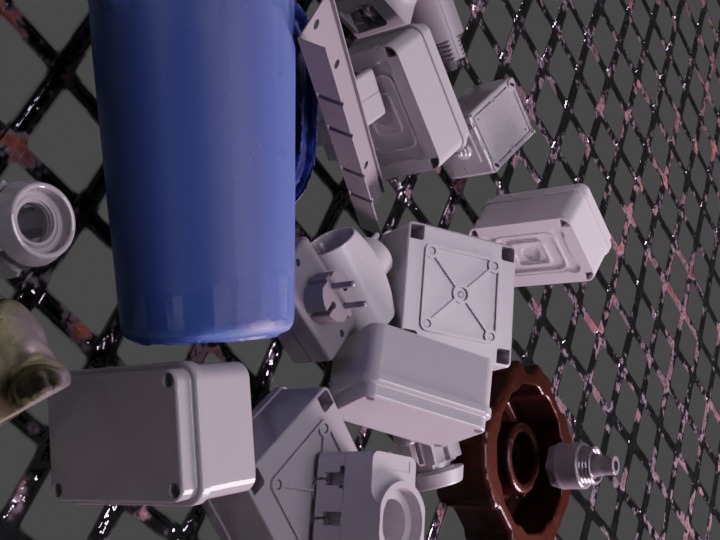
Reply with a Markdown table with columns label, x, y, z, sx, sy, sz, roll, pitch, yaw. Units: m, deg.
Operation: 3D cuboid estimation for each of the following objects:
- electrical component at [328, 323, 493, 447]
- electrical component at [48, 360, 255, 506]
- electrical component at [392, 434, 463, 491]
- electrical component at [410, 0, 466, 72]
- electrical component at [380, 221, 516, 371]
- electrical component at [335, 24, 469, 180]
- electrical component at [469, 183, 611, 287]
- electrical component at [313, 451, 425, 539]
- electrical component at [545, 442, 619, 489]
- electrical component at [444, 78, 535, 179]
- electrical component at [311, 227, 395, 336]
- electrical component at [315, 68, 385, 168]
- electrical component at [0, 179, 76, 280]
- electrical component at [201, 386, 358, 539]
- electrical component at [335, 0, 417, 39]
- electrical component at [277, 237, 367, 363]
| label | x | y | z | sx | sy | sz | roll | pitch | yaw |
| --- | --- | --- | --- | --- | --- | --- | --- | --- | --- |
| electrical component | 0.038 | 0.091 | 0.830 | 0.113 | 0.078 | 0.057 | 19 | 63 | -22 |
| electrical component | -0.122 | 0.093 | 0.619 | 0.057 | 0.113 | 0.078 | 3 | 81 | -55 |
| electrical component | 0.059 | 0.153 | 0.900 | 0.066 | 0.048 | 0.055 | -7 | 81 | -53 |
| electrical component | 0.072 | -0.221 | 0.987 | 0.043 | 0.043 | 0.081 | -43 | 117 | -47 |
| electrical component | 0.070 | 0.025 | 0.897 | 0.109 | 0.056 | 0.108 | 13 | 72 | -25 |
| electrical component | 0.033 | -0.140 | 0.894 | 0.057 | 0.078 | 0.113 | -44 | 118 | -44 |
| electrical component | 0.173 | -0.033 | 1.027 | 0.078 | 0.113 | 0.057 | 59 | 46 | -27 |
| electrical component | 0.006 | 0.169 | 0.722 | 0.050 | 0.056 | 0.089 | 22 | 67 | -49 |
| electrical component | 0.204 | 0.178 | 0.982 | 0.043 | 0.062 | 0.043 | 15 | 71 | -53 |
| electrical component | 0.108 | -0.129 | 1.009 | 0.096 | 0.061 | 0.061 | -44 | 117 | -38 |
| electrical component | 0.000 | 0.000 | 0.852 | 0.079 | 0.044 | 0.077 | -50 | 122 | -44 |
| electrical component | -0.014 | -0.111 | 0.852 | 0.066 | 0.047 | 0.076 | -42 | 121 | -47 |
| electrical component | -0.192 | -0.024 | 0.597 | 0.066 | 0.055 | 0.048 | 41 | 53 | -41 |
| electrical component | -0.049 | 0.154 | 0.749 | 0.108 | 0.056 | 0.108 | -46 | 119 | -46 |
| electrical component | 0.014 | -0.305 | 0.913 | 0.105 | 0.060 | 0.186 | 39 | 54 | -42 |
| electrical component | -0.029 | 0.021 | 0.784 | 0.083 | 0.076 | 0.047 | 59 | 43 | -27 |
